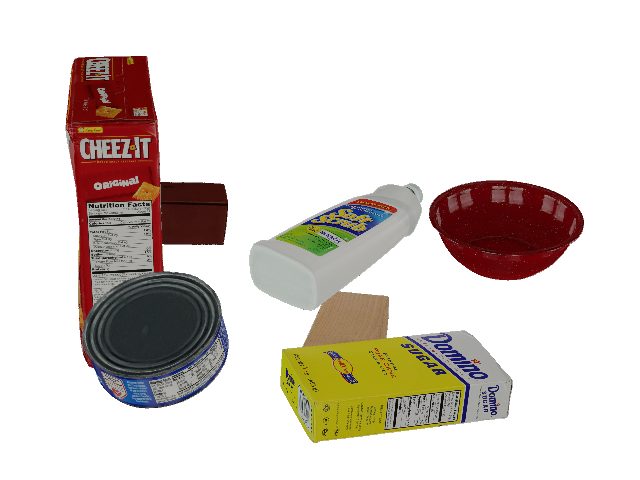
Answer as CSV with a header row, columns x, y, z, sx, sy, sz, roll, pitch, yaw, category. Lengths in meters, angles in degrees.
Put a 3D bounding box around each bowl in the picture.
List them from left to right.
x,y,z,sx,sy,sz,roll,pitch,yaw,category
0.195,-0.005,1.135,0.162,0.055,0.162,-1,31,0,bowl

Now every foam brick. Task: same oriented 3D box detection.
x,y,z,sx,sy,sz,roll,pitch,yaw,category
-0.141,-0.030,1.157,0.078,0.051,0.053,1,27,-9,foam brick

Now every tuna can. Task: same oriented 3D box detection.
x,y,z,sx,sy,sz,roll,pitch,yaw,category
-0.100,0.061,0.657,0.086,0.034,0.086,-5,43,5,tuna can

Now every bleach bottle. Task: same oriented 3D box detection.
x,y,z,sx,sy,sz,roll,pitch,yaw,category
0.034,-0.009,1.267,0.103,0.068,0.250,23,39,31,bleach bottle

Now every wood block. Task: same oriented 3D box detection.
x,y,z,sx,sy,sz,roll,pitch,yaw,category
0.035,0.146,1.419,0.091,0.090,0.206,6,18,8,wood block

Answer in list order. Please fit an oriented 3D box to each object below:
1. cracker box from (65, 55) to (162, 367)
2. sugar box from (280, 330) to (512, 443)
x,y,z,sx,sy,sz,roll,pitch,yaw,category
-0.169,-0.026,0.881,0.072,0.214,0.164,-3,27,-11,cracker box
0.063,0.120,0.905,0.176,0.048,0.093,-7,26,-17,sugar box
